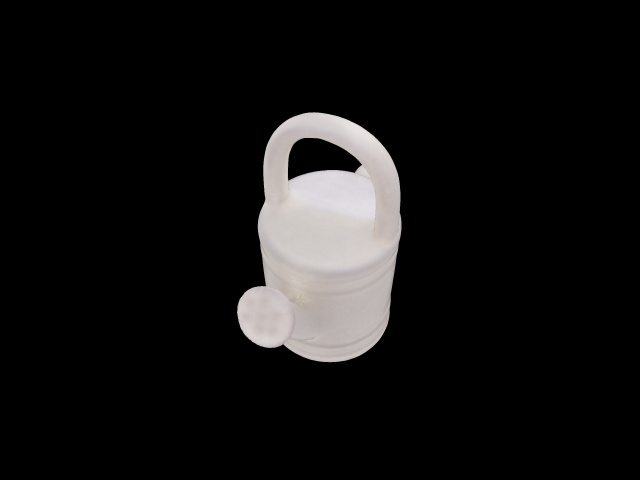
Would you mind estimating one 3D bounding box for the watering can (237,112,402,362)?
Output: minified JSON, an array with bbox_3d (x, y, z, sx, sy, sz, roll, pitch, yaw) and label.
[{"bbox_3d":[0.006,0.002,0.399,0.101,0.194,0.173,3,49,3],"label":"watering can"}]
